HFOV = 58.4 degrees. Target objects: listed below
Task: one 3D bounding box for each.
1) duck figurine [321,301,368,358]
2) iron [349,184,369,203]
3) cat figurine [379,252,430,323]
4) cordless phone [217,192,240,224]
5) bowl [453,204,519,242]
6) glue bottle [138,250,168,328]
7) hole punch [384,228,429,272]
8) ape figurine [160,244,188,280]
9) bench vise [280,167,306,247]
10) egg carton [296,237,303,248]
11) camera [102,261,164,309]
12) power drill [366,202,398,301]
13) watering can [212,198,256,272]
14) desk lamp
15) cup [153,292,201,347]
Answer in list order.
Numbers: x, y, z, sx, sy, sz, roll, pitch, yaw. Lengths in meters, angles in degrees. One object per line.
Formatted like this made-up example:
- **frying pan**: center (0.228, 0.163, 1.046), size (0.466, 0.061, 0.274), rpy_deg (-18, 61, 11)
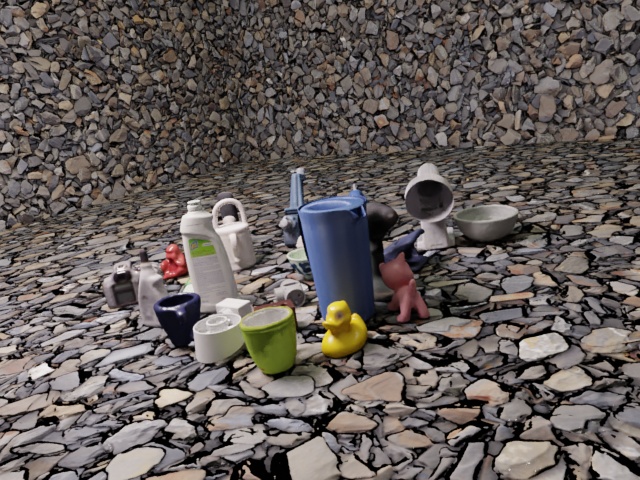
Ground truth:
- **duck figurine**: center (0.040, 0.149, 1.016), size (0.077, 0.086, 0.105), rpy_deg (3, 19, 37)
- **iron**: center (0.114, -0.078, 1.698), size (0.118, 0.141, 0.258), rpy_deg (-8, 15, 3)
- **cat figurine**: center (0.161, 0.085, 1.121), size (0.067, 0.118, 0.127), rpy_deg (-12, 16, -11)
- **cordless phone**: center (-0.312, -0.053, 1.760), size (0.147, 0.185, 0.094), rpy_deg (-9, 15, 0)
- **bowl**: center (0.435, -0.037, 1.497), size (0.167, 0.075, 0.167), rpy_deg (-8, 15, 2)
- **glue bottle**: center (-0.364, 0.104, 1.239), size (0.078, 0.173, 0.037), rpy_deg (-1, 17, 27)
- **hole punch**: center (0.199, 0.023, 1.376), size (0.100, 0.091, 0.109), rpy_deg (-1, 17, 28)
- **ape figurine**: center (-0.404, 0.057, 1.589), size (0.077, 0.092, 0.076), rpy_deg (6, 21, 43)
- **bench vise**: center (-0.055, -0.100, 1.721), size (0.121, 0.220, 0.207), rpy_deg (-7, 15, 8)
- **egg carton**: center (0.015, 0.006, 1.585), size (0.150, 0.069, 0.107), rpy_deg (-4, 16, 18)
- **camera**: center (-0.476, 0.097, 1.465), size (0.143, 0.101, 0.136), rpy_deg (-12, 16, -12)
- **power drill**: center (0.122, 0.017, 1.218), size (0.076, 0.208, 0.229), rpy_deg (-13, 16, -14)
- **watering can**: center (-0.246, -0.020, 1.587), size (0.101, 0.194, 0.172), rpy_deg (-18, 18, -30)
- **desk lamp**: center (0.287, -0.084, 1.483), size (0.117, 0.214, 0.203), rpy_deg (-5, 16, 13)
- **cup**: center (-0.269, 0.163, 1.120), size (0.092, 0.095, 0.117), rpy_deg (-14, 16, -19)
